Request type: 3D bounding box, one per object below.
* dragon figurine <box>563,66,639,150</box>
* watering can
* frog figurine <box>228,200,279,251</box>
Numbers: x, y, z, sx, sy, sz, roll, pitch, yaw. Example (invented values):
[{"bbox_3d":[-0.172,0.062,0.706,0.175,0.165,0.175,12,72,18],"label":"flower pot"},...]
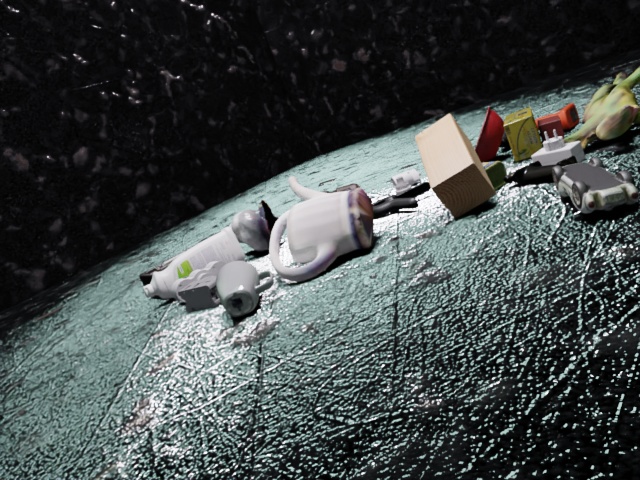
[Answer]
[{"bbox_3d":[0.589,-0.257,1.121,0.242,0.122,0.412,-30,3,5],"label":"dragon figurine"},{"bbox_3d":[0.003,-0.054,1.078,0.223,0.102,0.356,-14,39,15],"label":"watering can"},{"bbox_3d":[-0.189,-0.021,1.361,0.158,0.125,0.135,-20,-29,23],"label":"frog figurine"}]
